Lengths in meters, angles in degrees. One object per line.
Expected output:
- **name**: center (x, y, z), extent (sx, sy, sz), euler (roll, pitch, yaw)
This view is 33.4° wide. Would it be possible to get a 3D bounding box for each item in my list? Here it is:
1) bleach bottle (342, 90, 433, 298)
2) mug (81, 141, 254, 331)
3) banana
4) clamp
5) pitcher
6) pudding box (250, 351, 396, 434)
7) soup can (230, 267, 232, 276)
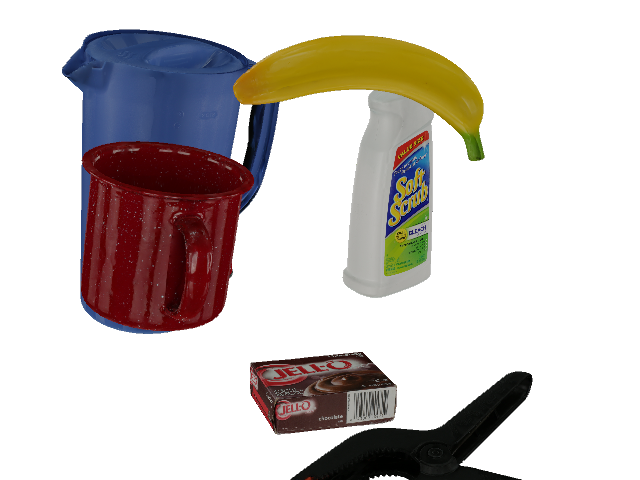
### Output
- **bleach bottle**: center (0.076, -0.069, 1.158), extent (0.102, 0.251, 0.068), euler (-18, 29, -34)
- **mug**: center (-0.083, 0.002, 0.579), extent (0.093, 0.081, 0.117), euler (-1, 23, -28)
- **banana**: center (0.039, -0.109, 0.746), extent (0.197, 0.069, 0.037), euler (12, -2, -19)
- **clamp**: center (0.080, 0.150, 0.720), extent (0.210, 0.036, 0.164), euler (-6, 28, -4)
- **pitcher**: center (-0.131, -0.049, 0.905), extent (0.149, 0.243, 0.145), euler (13, 23, 9)
- **pudding box**: center (0.001, 0.134, 0.953), extent (0.113, 0.039, 0.090), euler (-2, 15, -17)
- **soup can**: center (-0.143, -0.005, 1.304), extent (0.068, 0.102, 0.068), euler (0, 26, 0)
